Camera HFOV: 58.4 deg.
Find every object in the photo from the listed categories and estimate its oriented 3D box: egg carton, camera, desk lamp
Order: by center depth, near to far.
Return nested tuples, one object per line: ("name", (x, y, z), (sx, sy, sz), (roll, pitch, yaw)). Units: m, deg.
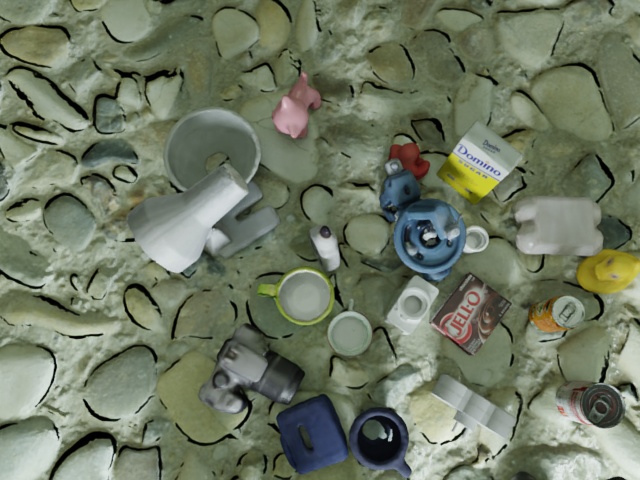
("desk lamp", (-0.179, -0.038, 0.914), (0.203, 0.213, 0.118), (-35, 81, -7))
("camera", (-0.104, 0.223, 0.920), (0.136, 0.101, 0.143), (28, 80, 5))
("egg carton", (0.412, -0.025, 0.992), (0.150, 0.069, 0.107), (1, 78, 0))

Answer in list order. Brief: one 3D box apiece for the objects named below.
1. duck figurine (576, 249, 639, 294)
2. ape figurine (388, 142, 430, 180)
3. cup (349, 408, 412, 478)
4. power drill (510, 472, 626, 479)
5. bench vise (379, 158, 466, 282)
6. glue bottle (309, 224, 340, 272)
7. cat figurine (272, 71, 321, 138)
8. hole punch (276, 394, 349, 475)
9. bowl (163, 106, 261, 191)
("duck figurine", (0.500, 0.049, 0.970), (0.104, 0.086, 0.077), (-13, 79, -3))
("ape figurine", (0.153, -0.141, 1.001), (0.076, 0.092, 0.078), (-38, 81, -7))
("cup", (0.099, 0.319, 0.905), (0.092, 0.095, 0.117), (-40, 81, -8))
("power drill", (0.323, 0.408, 0.832), (0.230, 0.208, 0.075), (-39, 81, -8))
("bench vise", (0.153, -0.036, 0.915), (0.121, 0.220, 0.207), (-42, 82, -8))
("glue bottle", (0.009, 0.003, 0.929), (0.037, 0.173, 0.078), (-23, 79, -5))
("cat figurine", (-0.044, -0.233, 1.005), (0.067, 0.118, 0.128), (18, 79, 3))
("hole punch", (-0.013, 0.311, 0.908), (0.101, 0.091, 0.108), (-23, 80, -5))
("bowl", (-0.184, -0.144, 1.007), (0.167, 0.075, 0.167), (0, 78, -1))
